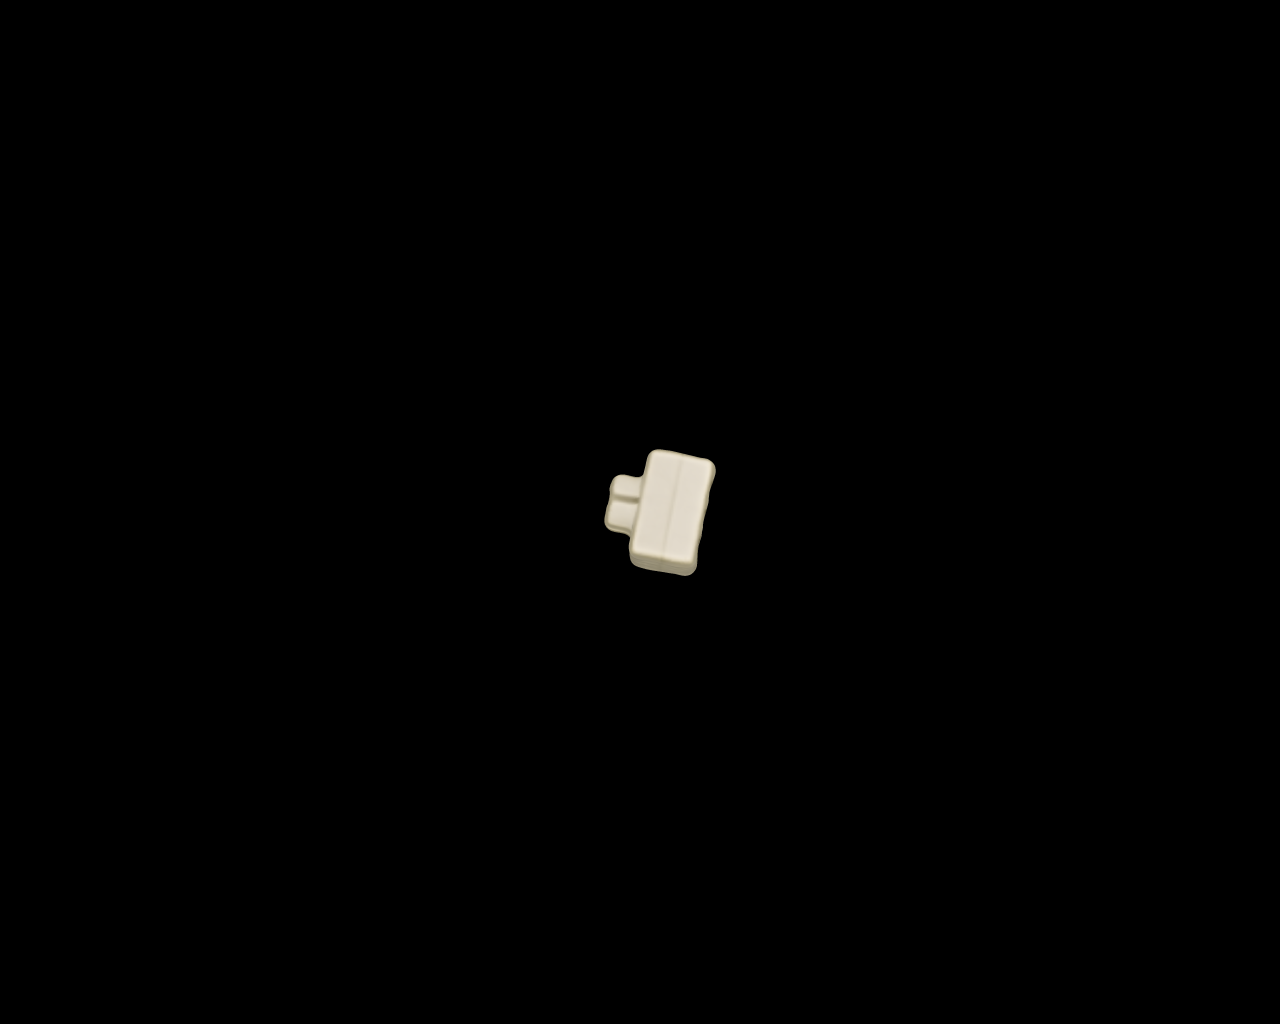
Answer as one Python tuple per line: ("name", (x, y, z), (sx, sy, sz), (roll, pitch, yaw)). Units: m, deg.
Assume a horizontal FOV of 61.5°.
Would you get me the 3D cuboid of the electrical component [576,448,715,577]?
("electrical component", (0.001, -0.003, 0.650), (0.077, 0.066, 0.047), (11, -11, 2))
